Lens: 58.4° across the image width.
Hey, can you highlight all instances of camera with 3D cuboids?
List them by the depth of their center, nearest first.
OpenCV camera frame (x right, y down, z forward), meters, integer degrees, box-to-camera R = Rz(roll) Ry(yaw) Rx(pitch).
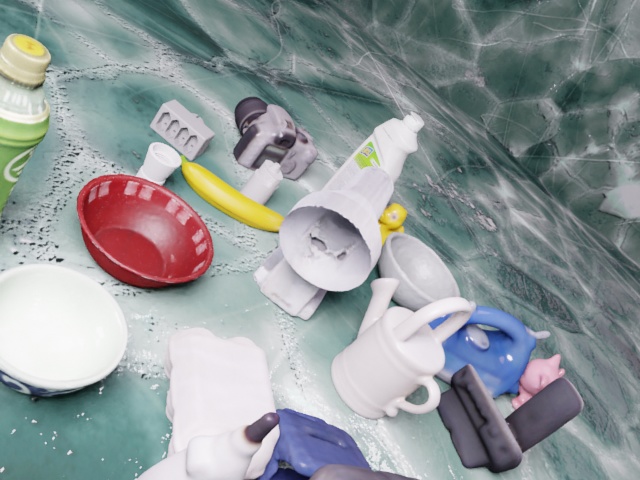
[{"bbox_3d":[-0.086,-0.194,1.020,0.144,0.100,0.136,10,42,-44],"label":"camera"}]

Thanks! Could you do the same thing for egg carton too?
[{"bbox_3d":[-0.099,0.157,0.557,0.108,0.069,0.150,20,35,-35],"label":"egg carton"}]

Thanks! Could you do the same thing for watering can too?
[{"bbox_3d":[0.105,0.127,0.722,0.172,0.193,0.101,51,30,16],"label":"watering can"}]

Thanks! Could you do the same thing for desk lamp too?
[{"bbox_3d":[0.007,0.003,0.749,0.118,0.213,0.203,41,28,-3],"label":"desk lamp"}]

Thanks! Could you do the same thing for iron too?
[{"bbox_3d":[0.243,0.153,0.914,0.259,0.141,0.118,26,32,-28],"label":"iron"}]

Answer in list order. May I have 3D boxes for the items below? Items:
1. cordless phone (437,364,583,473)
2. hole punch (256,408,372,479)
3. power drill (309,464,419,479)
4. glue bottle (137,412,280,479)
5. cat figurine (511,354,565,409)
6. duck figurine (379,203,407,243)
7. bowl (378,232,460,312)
[{"bbox_3d":[0.264,0.224,0.797,0.094,0.184,0.147,11,41,-44],"label":"cordless phone"},{"bbox_3d":[-0.005,0.216,0.570,0.109,0.091,0.101,28,32,-25],"label":"hole punch"},{"bbox_3d":[0.035,0.256,0.444,0.230,0.208,0.075,26,32,-28],"label":"power drill"},{"bbox_3d":[-0.084,0.178,0.438,0.078,0.173,0.037,24,33,-30],"label":"glue bottle"},{"bbox_3d":[0.380,0.242,0.990,0.128,0.117,0.067,11,41,-44],"label":"cat figurine"},{"bbox_3d":[0.130,-0.031,1.082,0.105,0.086,0.077,12,41,-43],"label":"duck figurine"},{"bbox_3d":[0.158,0.070,0.991,0.168,0.074,0.167,31,30,-20],"label":"bowl"}]
